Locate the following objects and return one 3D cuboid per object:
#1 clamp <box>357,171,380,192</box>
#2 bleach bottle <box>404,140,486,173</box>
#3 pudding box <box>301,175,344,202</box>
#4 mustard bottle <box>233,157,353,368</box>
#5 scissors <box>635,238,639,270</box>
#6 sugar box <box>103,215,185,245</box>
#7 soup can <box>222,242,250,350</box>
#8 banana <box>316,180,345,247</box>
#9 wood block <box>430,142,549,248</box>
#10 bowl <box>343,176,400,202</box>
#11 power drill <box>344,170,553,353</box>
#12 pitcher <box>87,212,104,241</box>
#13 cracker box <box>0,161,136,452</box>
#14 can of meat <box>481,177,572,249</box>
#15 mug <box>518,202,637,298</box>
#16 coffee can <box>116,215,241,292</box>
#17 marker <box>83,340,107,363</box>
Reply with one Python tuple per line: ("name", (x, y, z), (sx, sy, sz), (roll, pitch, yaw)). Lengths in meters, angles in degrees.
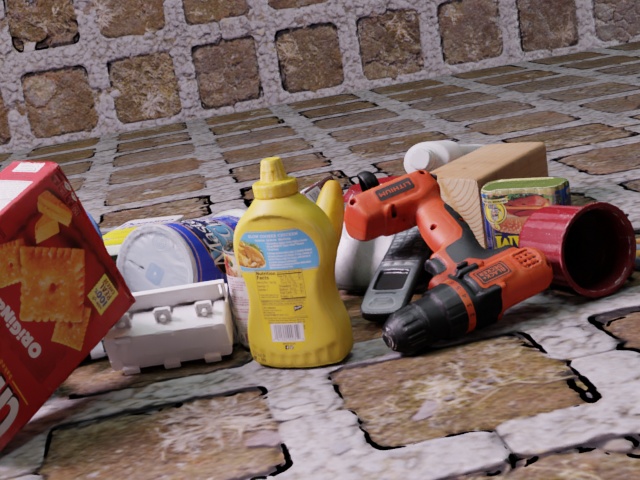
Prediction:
("clamp", (0.059, -0.018, 1.310), (0.165, 0.036, 0.209), (-46, -24, 25))
("bleach bottle", (0.171, -0.105, 1.484), (0.103, 0.068, 0.250), (-7, -2, 24))
("pudding box", (-0.025, -0.042, 1.480), (0.090, 0.039, 0.113), (-36, -1, 25))
("mustard bottle", (-0.030, 0.019, 0.978), (0.096, 0.191, 0.058), (-3, 15, 24))
("scissors", (0.293, 0.021, 1.129), (0.202, 0.016, 0.096), (-9, 13, 3))
("sugar box", (-0.259, 0.006, 1.497), (0.093, 0.048, 0.176), (-6, 15, 15))
("soup can", (-0.054, 0.051, 1.055), (0.068, 0.102, 0.068), (-9, 14, 2))
("banana", (-0.026, 0.026, 1.125), (0.197, 0.069, 0.037), (-48, 11, -14))
("wood block", (0.209, -0.058, 1.351), (0.090, 0.091, 0.205), (1, 16, 35))
("bowl", (0.089, -0.052, 1.482), (0.162, 0.055, 0.162), (-9, 14, 2))
("power drill", (0.103, 0.019, 1.038), (0.184, 0.057, 0.188), (-22, 48, -23))
("pitcher", (-0.386, 0.032, 1.294), (0.242, 0.145, 0.149), (-13, 22, -27))
("cracker box", (-0.271, 0.057, 0.915), (0.072, 0.164, 0.213), (2, 38, 34))
("can of meat", (0.236, -0.024, 1.209), (0.102, 0.084, 0.057), (-2, 16, 29))
("mug", (0.262, 0.011, 1.068), (0.117, 0.093, 0.082), (19, -4, -25))
("coffee can", (-0.135, 0.029, 1.150), (0.103, 0.103, 0.140), (-1, 4, 30))
("marker", (-0.207, 0.108, 1.102), (0.121, 0.020, 0.020), (-14, 14, -18))
